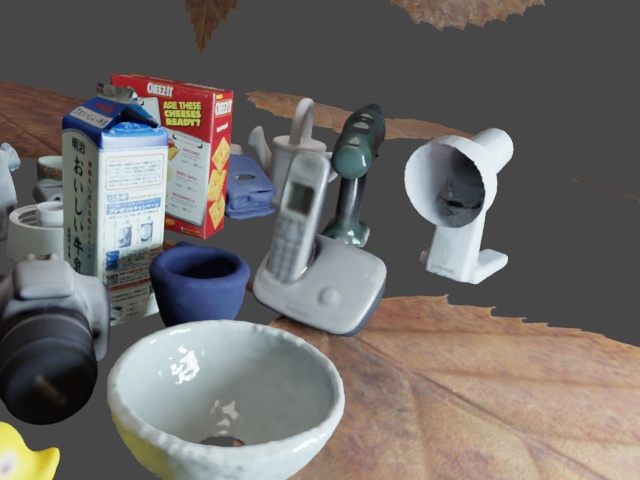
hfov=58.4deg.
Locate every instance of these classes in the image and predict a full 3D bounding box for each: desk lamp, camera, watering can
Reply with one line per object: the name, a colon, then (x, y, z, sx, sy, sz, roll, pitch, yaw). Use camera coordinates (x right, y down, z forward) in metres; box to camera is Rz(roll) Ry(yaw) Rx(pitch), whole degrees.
desk lamp: (0.207, -0.052, 0.823, 0.117, 0.213, 0.204, 22, 24, 32)
camera: (-0.237, 0.077, 0.456, 0.143, 0.101, 0.136, -3, 23, -28)
watering can: (-0.047, -0.163, 1.052, 0.173, 0.194, 0.101, 5, 20, -9)

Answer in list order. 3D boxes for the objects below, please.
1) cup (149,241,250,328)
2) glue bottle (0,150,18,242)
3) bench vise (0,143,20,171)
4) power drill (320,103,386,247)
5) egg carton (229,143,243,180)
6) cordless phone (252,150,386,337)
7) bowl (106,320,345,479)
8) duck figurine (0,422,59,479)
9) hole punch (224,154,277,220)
cup: (-0.124, 0.059, 0.560, 0.092, 0.095, 0.117, -3, 23, -29)
glue bottle: (-0.411, -0.081, 0.707, 0.037, 0.173, 0.078, 10, 20, 4)
bench vise: (-0.519, -0.138, 0.750, 0.208, 0.220, 0.121, -10, 27, -40)
power drill: (0.057, -0.105, 0.914, 0.075, 0.208, 0.230, 11, 20, 7)
egg carton: (-0.207, -0.153, 1.141, 0.107, 0.069, 0.150, 6, 20, -8)
cordless phone: (0.006, 0.002, 0.635, 0.147, 0.185, 0.094, 18, 22, 25)
bowl: (-0.069, 0.129, 0.419, 0.167, 0.075, 0.167, 8, 20, -3)
duck figurine: (-0.194, 0.141, 0.318, 0.105, 0.086, 0.077, 2, 21, -18)
hole punch: (-0.133, -0.093, 0.975, 0.100, 0.091, 0.109, 25, 26, 38)
